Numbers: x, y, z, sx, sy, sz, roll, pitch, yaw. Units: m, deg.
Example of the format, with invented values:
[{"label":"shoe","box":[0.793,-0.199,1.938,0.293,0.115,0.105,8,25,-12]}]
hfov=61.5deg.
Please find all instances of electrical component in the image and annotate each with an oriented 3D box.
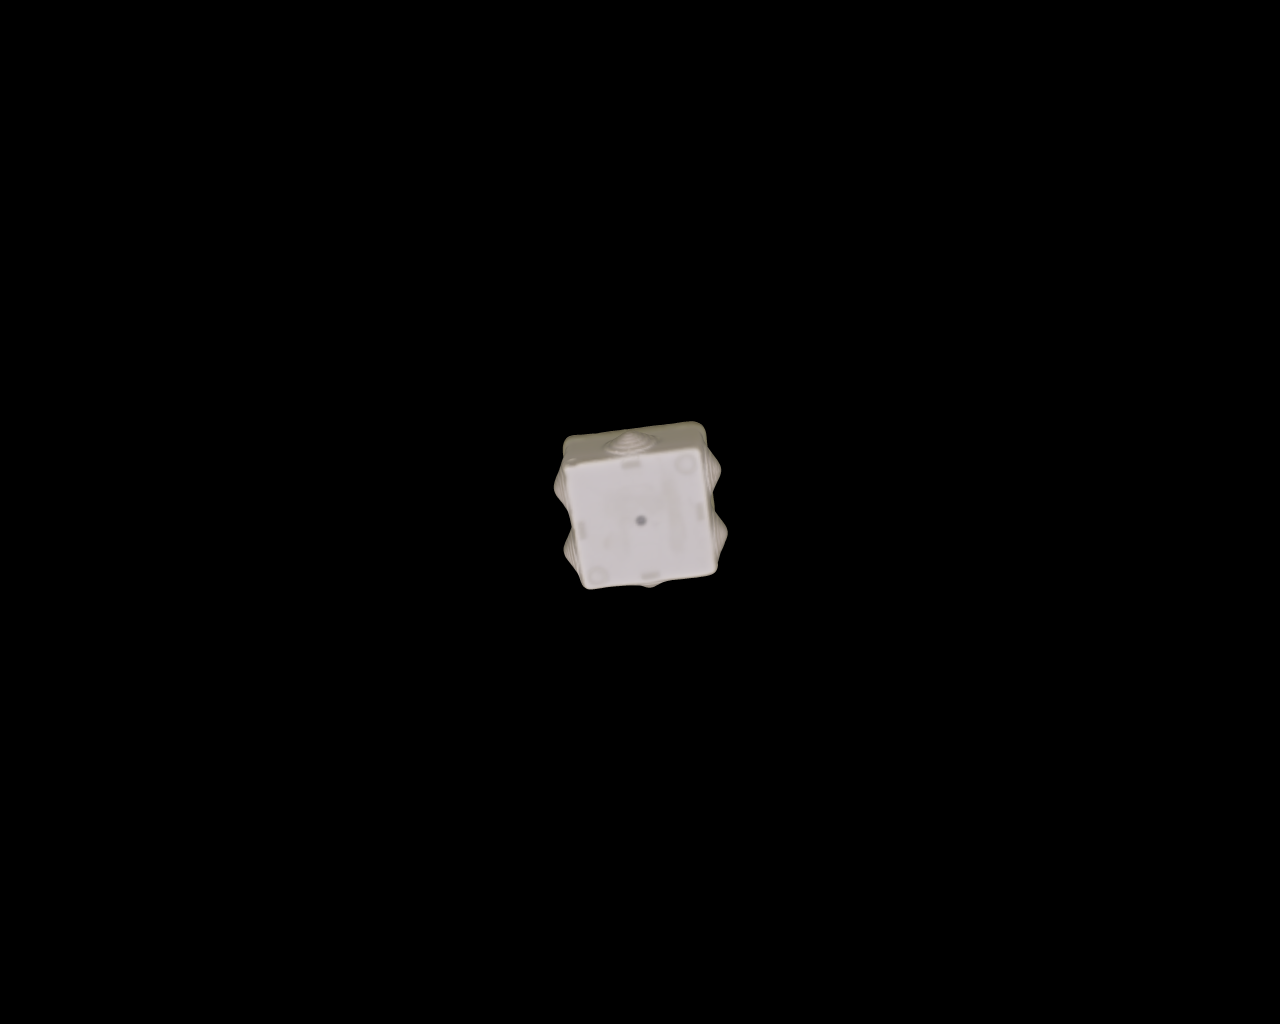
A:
[{"label":"electrical component","box":[0.001,-0.003,0.650,0.100,0.099,0.048,-7,20,2]}]
